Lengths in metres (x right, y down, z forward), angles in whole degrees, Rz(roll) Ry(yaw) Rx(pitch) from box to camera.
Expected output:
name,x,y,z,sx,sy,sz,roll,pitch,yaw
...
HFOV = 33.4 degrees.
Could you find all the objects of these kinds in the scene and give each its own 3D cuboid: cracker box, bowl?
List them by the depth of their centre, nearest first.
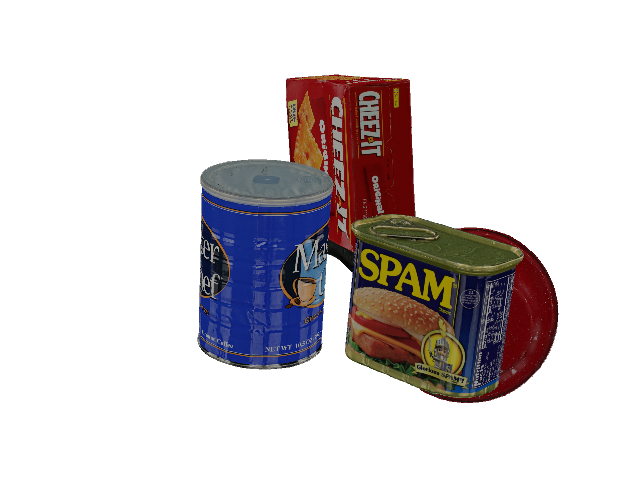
name,x,y,z,sx,sy,sz,roll,pitch,yaw
bowl,0.135,0.071,0.937,0.162,0.162,0.055,0,7,-2
cracker box,0.026,-0.084,1.089,0.072,0.164,0.214,-7,12,-15

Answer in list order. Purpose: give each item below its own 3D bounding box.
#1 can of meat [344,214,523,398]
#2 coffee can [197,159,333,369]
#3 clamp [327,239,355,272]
name,x,y,z,sx,sy,sz,roll,pitch,yaw
can of meat,0.064,0.038,0.635,0.102,0.084,0.057,19,22,38
coffee can,-0.045,0.017,0.846,0.103,0.140,0.103,3,20,-1
clamp,0.031,0.003,1.262,0.210,0.036,0.164,32,39,23
